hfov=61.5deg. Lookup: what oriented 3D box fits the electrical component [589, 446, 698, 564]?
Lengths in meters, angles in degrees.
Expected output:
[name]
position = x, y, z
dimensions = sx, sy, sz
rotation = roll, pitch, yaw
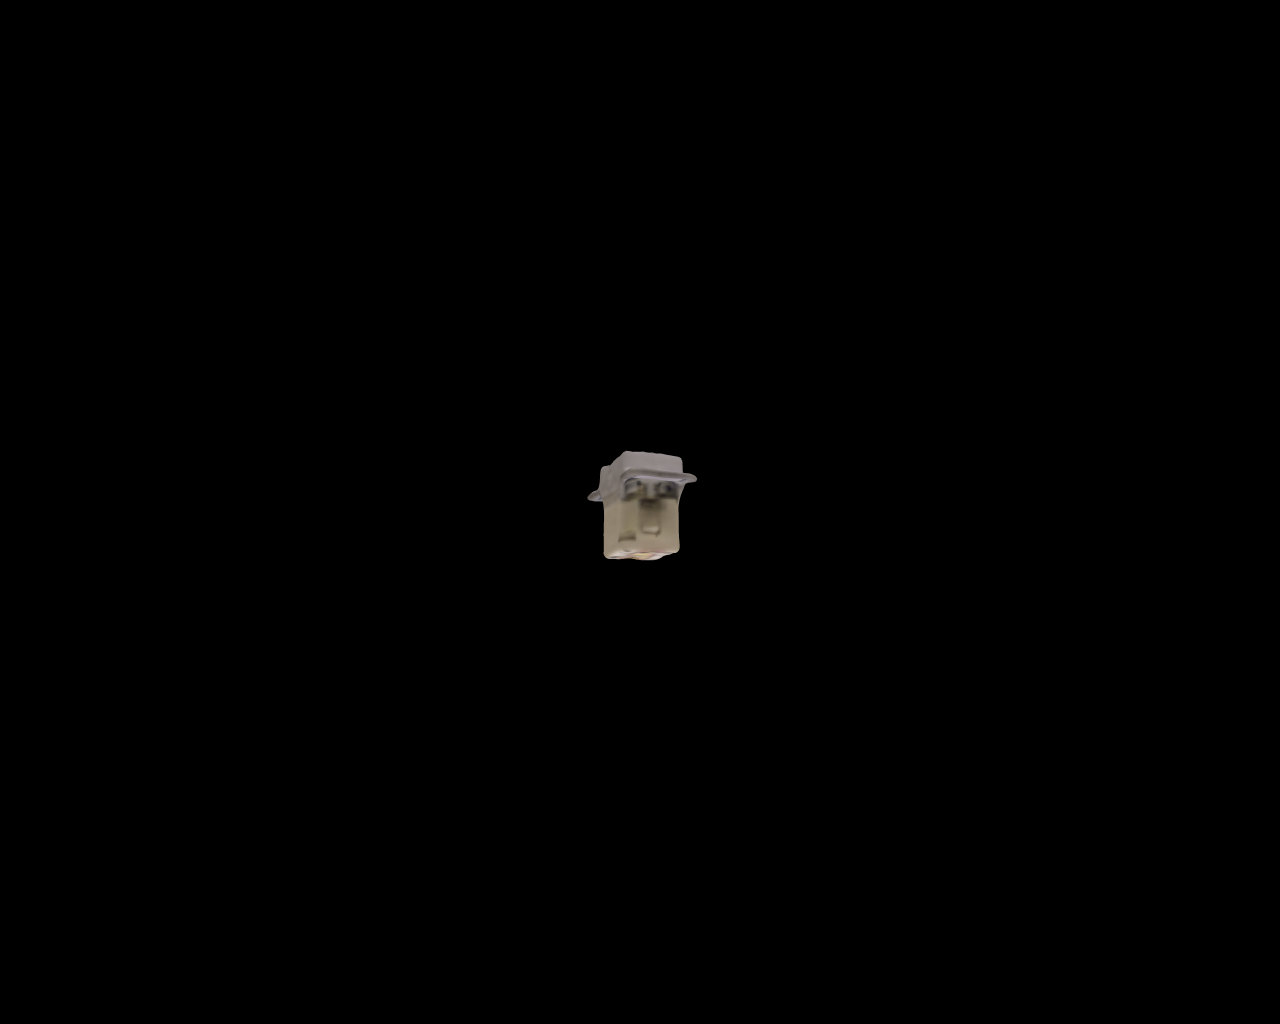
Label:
[electrical component]
position = 0.001, -0.003, 0.650
dimensions = 0.042, 0.064, 0.081
rotation = 4, -12, -19
